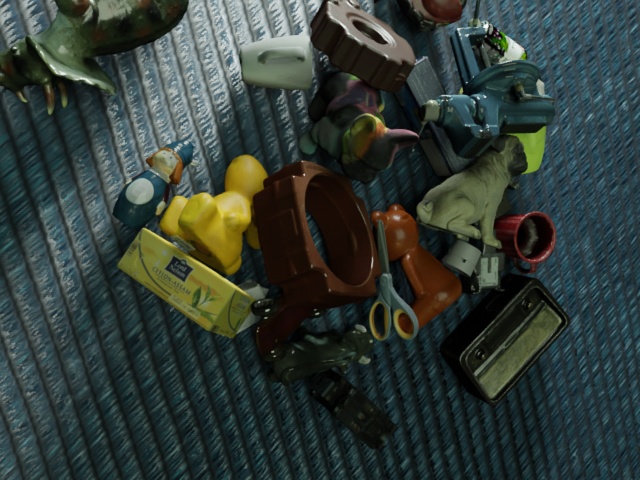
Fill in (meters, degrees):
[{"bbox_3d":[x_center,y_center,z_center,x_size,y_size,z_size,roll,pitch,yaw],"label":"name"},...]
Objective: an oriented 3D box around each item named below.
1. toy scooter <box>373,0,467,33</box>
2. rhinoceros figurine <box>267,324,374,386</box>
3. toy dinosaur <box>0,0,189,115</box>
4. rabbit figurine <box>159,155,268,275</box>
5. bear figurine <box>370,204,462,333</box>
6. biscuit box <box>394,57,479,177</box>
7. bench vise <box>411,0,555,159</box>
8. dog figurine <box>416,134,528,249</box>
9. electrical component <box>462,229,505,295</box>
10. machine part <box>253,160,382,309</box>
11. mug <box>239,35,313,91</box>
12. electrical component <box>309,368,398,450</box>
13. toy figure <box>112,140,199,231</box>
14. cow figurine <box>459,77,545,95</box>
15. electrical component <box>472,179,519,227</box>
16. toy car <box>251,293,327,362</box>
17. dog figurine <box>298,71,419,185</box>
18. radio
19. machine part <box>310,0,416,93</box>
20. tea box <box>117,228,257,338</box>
[{"bbox_3d":[0.152,-0.414,0.891,0.183,0.075,0.135,46,78,-13],"label":"toy scooter"},{"bbox_3d":[0.001,0.175,0.854,0.190,0.112,0.073,-7,91,-39],"label":"rhinoceros figurine"},{"bbox_3d":[-0.262,-0.328,0.731,0.405,0.131,0.192,-38,117,-18],"label":"toy dinosaur"},{"bbox_3d":[-0.124,-0.045,0.799,0.162,0.122,0.173,37,62,-21],"label":"rabbit figurine"},{"bbox_3d":[0.141,0.044,0.908,0.196,0.120,0.132,48,121,9],"label":"bear figurine"},{"bbox_3d":[0.194,-0.210,0.926,0.063,0.059,0.202,-34,104,-15],"label":"biscuit box"},{"bbox_3d":[0.249,-0.248,0.850,0.224,0.128,0.240,-8,71,-3],"label":"bench vise"},{"bbox_3d":[0.247,-0.098,0.882,0.172,0.121,0.190,15,92,-44],"label":"dog figurine"},{"bbox_3d":[0.297,0.039,0.986,0.075,0.048,0.119,-7,95,-19],"label":"electrical component"},{"bbox_3d":[-0.002,-0.002,0.792,0.201,0.087,0.201,9,63,-54],"label":"machine part"},{"bbox_3d":[-0.067,-0.265,0.809,0.107,0.110,0.080,-6,101,-6],"label":"mug"},{"bbox_3d":[0.045,0.269,0.875,0.134,0.115,0.058,45,75,-17],"label":"electrical component"},{"bbox_3d":[-0.237,-0.086,0.781,0.064,0.058,0.154,38,80,-24],"label":"toy figure"},{"bbox_3d":[0.305,-0.257,0.944,0.167,0.068,0.098,-7,93,1],"label":"cow figurine"},{"bbox_3d":[0.318,-0.076,0.987,0.102,0.045,0.078,-24,100,-17],"label":"electrical component"},{"bbox_3d":[-0.047,0.104,0.814,0.202,0.053,0.089,-38,128,-55],"label":"toy car"},{"bbox_3d":[0.064,-0.177,0.799,0.108,0.219,0.191,20,88,-23],"label":"dog figurine"},{"bbox_3d":[0.342,0.178,0.997,0.229,0.073,0.131,-43,106,-13],"label":"radio"},{"bbox_3d":[0.067,-0.301,0.824,0.179,0.179,0.056,22,128,-20],"label":"machine part"},{"bbox_3d":[-0.183,0.061,0.748,0.170,0.098,0.068,30,82,16],"label":"tea box"}]
